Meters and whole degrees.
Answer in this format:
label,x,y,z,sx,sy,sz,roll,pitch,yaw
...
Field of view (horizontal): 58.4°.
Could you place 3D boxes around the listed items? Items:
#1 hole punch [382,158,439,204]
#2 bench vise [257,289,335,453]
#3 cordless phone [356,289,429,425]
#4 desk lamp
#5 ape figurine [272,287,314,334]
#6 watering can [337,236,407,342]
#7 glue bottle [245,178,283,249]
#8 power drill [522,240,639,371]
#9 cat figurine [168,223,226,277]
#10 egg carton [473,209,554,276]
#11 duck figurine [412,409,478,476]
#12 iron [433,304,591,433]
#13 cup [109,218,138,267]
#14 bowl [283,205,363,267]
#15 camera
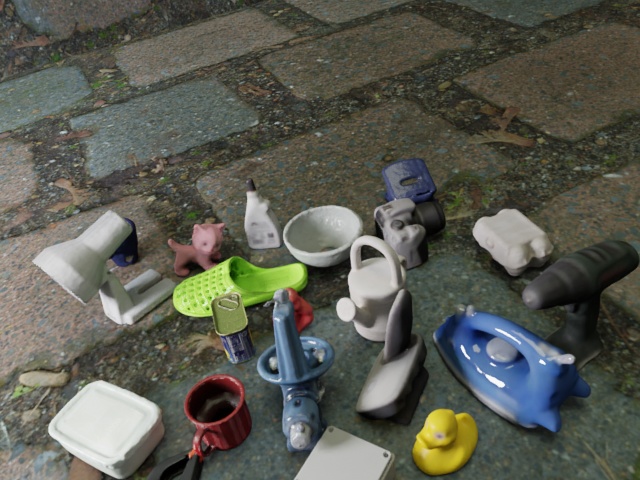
label,x,y,z,sx,sy,sz,roll,pitch,yaw
hole punch,0.203,-0.122,1.289,0.109,0.091,0.101,-17,39,-8
bench vise,-0.026,0.191,0.846,0.121,0.220,0.206,-20,39,-12
cordless phone,0.106,0.175,0.864,0.094,0.185,0.148,8,42,22
desk lamp,-0.411,0.061,1.102,0.117,0.214,0.204,23,49,35
ape figurine,-0.052,0.126,1.038,0.077,0.092,0.076,-7,38,4
watering can,0.096,0.080,0.978,0.100,0.194,0.173,4,41,18
glue bottle,-0.130,-0.057,1.218,0.078,0.173,0.037,-3,39,9
power drill,0.388,0.102,0.871,0.230,0.209,0.075,-29,42,-22
cat figurine,-0.256,0.009,1.209,0.127,0.118,0.067,-9,38,2
egg carton,0.371,0.001,1.114,0.107,0.069,0.150,-20,39,-12
duck figurine,0.176,0.271,0.807,0.105,0.086,0.077,-27,41,-20
iron,0.272,0.166,0.872,0.119,0.142,0.257,-35,44,-27
cup,-0.439,0.020,1.256,0.091,0.095,0.117,-8,38,3
bowl,0.011,0.004,1.189,0.167,0.075,0.167,-6,38,5
camera,0.191,-0.031,1.170,0.137,0.101,0.143,-17,39,-8
